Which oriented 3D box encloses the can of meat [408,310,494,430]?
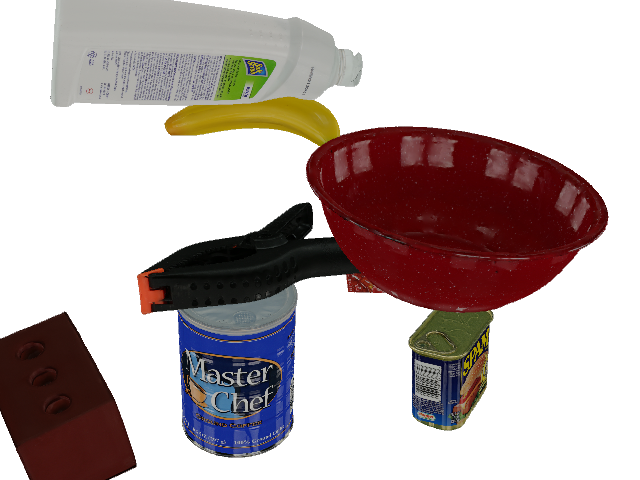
[{"bbox_3d":[0.124,0.118,1.012,0.058,0.084,0.101,11,28,25],"label":"can of meat"}]

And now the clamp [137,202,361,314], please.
[{"bbox_3d":[-0.028,0.014,0.749,0.209,0.036,0.165,-18,20,-42],"label":"clamp"}]

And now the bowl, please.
[{"bbox_3d":[0.069,-0.007,0.580,0.162,0.055,0.162,6,27,-3],"label":"bowl"}]

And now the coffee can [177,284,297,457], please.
[{"bbox_3d":[-0.073,0.103,0.936,0.103,0.140,0.103,2,32,-1],"label":"coffee can"}]

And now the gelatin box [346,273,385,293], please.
[{"bbox_3d":[0.066,0.020,1.290,0.073,0.089,0.030,1,29,16],"label":"gelatin box"}]

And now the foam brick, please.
[{"bbox_3d":[-0.137,0.087,0.553,0.053,0.051,0.078,-24,43,-19],"label":"foam brick"}]

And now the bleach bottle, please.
[{"bbox_3d":[-0.092,-0.148,0.880,0.250,0.068,0.103,3,-29,-14],"label":"bleach bottle"}]

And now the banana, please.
[{"bbox_3d":[-0.060,-0.122,1.072,0.198,0.037,0.069,11,46,22],"label":"banana"}]
